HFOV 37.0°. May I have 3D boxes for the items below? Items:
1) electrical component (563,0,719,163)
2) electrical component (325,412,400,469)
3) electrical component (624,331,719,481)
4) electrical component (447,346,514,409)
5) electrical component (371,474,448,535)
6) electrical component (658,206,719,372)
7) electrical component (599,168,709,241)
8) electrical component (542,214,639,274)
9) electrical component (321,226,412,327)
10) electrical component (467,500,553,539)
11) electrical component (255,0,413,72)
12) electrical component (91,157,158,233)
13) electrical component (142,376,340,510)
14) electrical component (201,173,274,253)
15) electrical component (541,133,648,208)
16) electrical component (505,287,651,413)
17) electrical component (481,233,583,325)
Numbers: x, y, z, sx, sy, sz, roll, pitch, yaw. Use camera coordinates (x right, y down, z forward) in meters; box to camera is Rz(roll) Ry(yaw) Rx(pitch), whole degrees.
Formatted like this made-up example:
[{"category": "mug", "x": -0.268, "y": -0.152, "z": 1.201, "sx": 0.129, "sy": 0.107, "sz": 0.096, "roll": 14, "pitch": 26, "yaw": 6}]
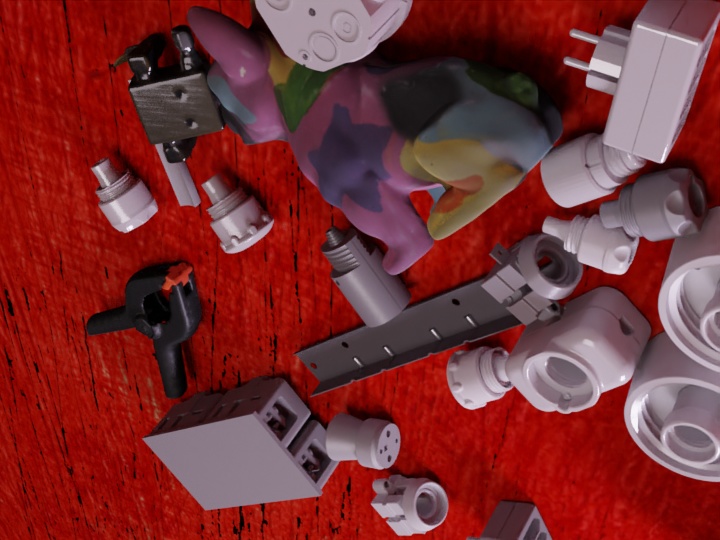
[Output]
[{"category": "electrical component", "x": 0.153, "y": -0.116, "z": 0.613, "sx": 0.076, "sy": 0.047, "sz": 0.083, "roll": 22, "pitch": 137, "yaw": 17}, {"category": "electrical component", "x": 0.003, "y": 0.155, "z": 0.977, "sx": 0.055, "sy": 0.045, "sz": 0.045, "roll": 5, "pitch": 130, "yaw": 32}, {"category": "electrical component", "x": 0.236, "y": 0.099, "z": 0.745, "sx": 0.108, "sy": 0.060, "sz": 0.108, "roll": 20, "pitch": 136, "yaw": 20}, {"category": "electrical component", "x": 0.102, "y": 0.080, "z": 0.837, "sx": 0.062, "sy": 0.048, "sz": 0.048, "roll": -22, "pitch": 113, "yaw": 38}, {"category": "electrical component", "x": 0.049, "y": 0.219, "z": 1.004, "sx": 0.066, "sy": 0.048, "sz": 0.055, "roll": 51, "pitch": 145, "yaw": -15}, {"category": "electrical component", "x": 0.239, "y": 0.020, "z": 0.668, "sx": 0.108, "sy": 0.060, "sz": 0.108, "roll": 20, "pitch": 137, "yaw": 20}, {"category": "electrical component", "x": 0.181, "y": -0.039, "z": 0.670, "sx": 0.062, "sy": 0.043, "sz": 0.043, "roll": -9, "pitch": 122, "yaw": 42}, {"category": "electrical component", "x": 0.152, "y": -0.021, "z": 0.714, "sx": 0.061, "sy": 0.035, "sz": 0.035, "roll": 21, "pitch": 137, "yaw": 22}, {"category": "electrical component", "x": 0.000, "y": 0.000, "z": 0.835, "sx": 0.043, "sy": 0.043, "sz": 0.081, "roll": -18, "pitch": 115, "yaw": 44}, {"category": "electrical component", "x": 0.132, "y": 0.254, "z": 0.975, "sx": 0.076, "sy": 0.047, "sz": 0.083, "roll": -4, "pitch": 124, "yaw": 40}, {"category": "electrical component", "x": -0.015, "y": -0.156, "z": 0.604, "sx": 0.080, "sy": 0.051, "sz": 0.080, "roll": 20, "pitch": 137, "yaw": 20}, {"category": "electrical component", "x": -0.206, "y": -0.067, "z": 0.921, "sx": 0.043, "sy": 0.043, "sz": 0.062, "roll": -11, "pitch": 119, "yaw": 42}, {"category": "electrical component", "x": -0.115, "y": 0.172, "z": 1.066, "sx": 0.186, "sy": 0.060, "sz": 0.105, "roll": -19, "pitch": 115, "yaw": 44}, {"category": "electrical component", "x": -0.103, "y": -0.048, "z": 0.865, "sx": 0.048, "sy": 0.048, "sz": 0.062, "roll": -23, "pitch": 105, "yaw": 46}, {"category": "electrical component", "x": 0.149, "y": -0.066, "z": 0.669, "sx": 0.078, "sy": 0.040, "sz": 0.040, "roll": -19, "pitch": 115, "yaw": 44}, {"category": "electrical component", "x": 0.153, "y": 0.061, "z": 0.770, "sx": 0.053, "sy": 0.059, "sz": 0.095, "roll": 46, "pitch": 139, "yaw": -10}, {"category": "electrical component", "x": 0.123, "y": 0.003, "z": 0.750, "sx": 0.066, "sy": 0.048, "sz": 0.055, "roll": 42, "pitch": 147, "yaw": -5}]
